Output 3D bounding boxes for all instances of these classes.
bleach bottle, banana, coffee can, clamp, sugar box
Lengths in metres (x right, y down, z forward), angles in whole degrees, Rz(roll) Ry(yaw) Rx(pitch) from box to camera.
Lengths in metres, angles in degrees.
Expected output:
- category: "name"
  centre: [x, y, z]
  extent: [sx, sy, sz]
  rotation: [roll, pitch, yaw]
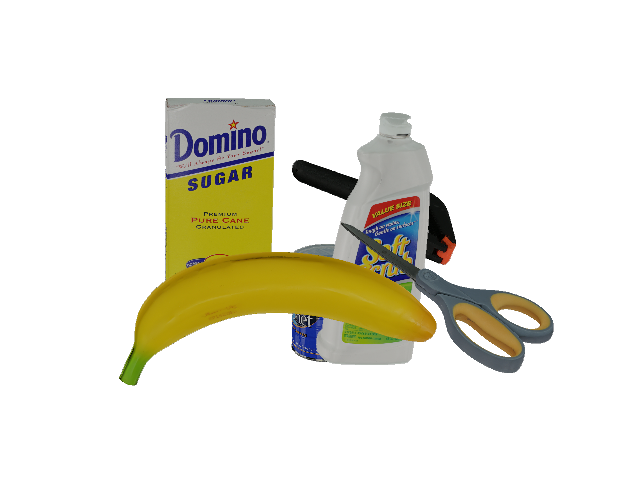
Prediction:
- category: "bleach bottle"
  centre: [0.055, -0.002, 1.066]
  extent: [0.102, 0.251, 0.068]
  rotation: [1, 18, -9]
- category: "banana"
  centre: [-0.027, 0.039, 0.650]
  extent: [0.197, 0.069, 0.037]
  rotation: [-7, 22, -7]
- category: "coffee can"
  centre: [0.009, 0.088, 1.518]
  extent: [0.103, 0.140, 0.103]
  rotation: [0, 20, 0]
- category: "clamp"
  centre: [0.076, -0.048, 1.255]
  extent: [0.164, 0.036, 0.210]
  rotation: [-16, 52, -29]
- category: "sugar box"
  centre: [-0.087, -0.033, 0.917]
  extent: [0.093, 0.176, 0.048]
  rotation: [-1, 16, -9]

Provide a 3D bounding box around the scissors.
- category: "scissors"
  centre: [0.106, 0.034, 0.851]
  extent: [0.096, 0.016, 0.202]
  rotation: [-9, 38, -29]
